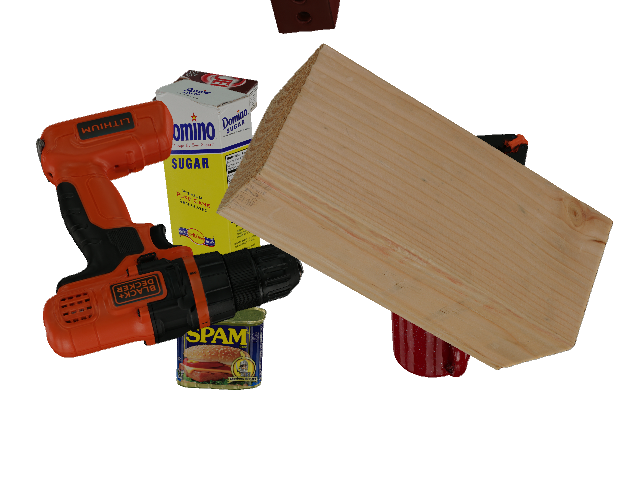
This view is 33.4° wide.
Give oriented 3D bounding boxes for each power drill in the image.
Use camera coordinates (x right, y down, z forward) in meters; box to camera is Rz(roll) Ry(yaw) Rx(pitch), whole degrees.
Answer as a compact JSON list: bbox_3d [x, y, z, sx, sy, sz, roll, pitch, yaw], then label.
[{"bbox_3d":[-0.123,-0.014,0.784,0.184,0.188,0.057,-14,-33,-13],"label":"power drill"}]

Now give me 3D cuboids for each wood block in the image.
[{"bbox_3d":[0.056,-0.014,0.638,0.206,0.090,0.090,29,-24,-13],"label":"wood block"}]

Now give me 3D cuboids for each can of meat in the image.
[{"bbox_3d":[-0.114,0.121,1.211,0.102,0.084,0.057,3,13,1],"label":"can of meat"}]

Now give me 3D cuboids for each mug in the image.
[{"bbox_3d":[0.118,0.091,1.077,0.093,0.081,0.117,-17,38,-15],"label":"mug"}]

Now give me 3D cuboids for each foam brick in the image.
[{"bbox_3d":[-0.016,-0.226,0.926,0.053,0.051,0.078,-3,-40,12],"label":"foam brick"}]

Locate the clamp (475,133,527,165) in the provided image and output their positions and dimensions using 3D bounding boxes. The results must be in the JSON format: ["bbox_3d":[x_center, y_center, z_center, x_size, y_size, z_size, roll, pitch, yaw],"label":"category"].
[{"bbox_3d":[0.096,-0.025,0.853,0.209,0.036,0.165,-24,55,-24],"label":"clamp"}]

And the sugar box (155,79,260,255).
[{"bbox_3d":[-0.103,-0.054,0.991,0.093,0.176,0.048,19,35,41],"label":"sugar box"}]

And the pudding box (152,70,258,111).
[{"bbox_3d":[-0.133,-0.161,1.248,0.090,0.039,0.113,10,31,13],"label":"pudding box"}]
